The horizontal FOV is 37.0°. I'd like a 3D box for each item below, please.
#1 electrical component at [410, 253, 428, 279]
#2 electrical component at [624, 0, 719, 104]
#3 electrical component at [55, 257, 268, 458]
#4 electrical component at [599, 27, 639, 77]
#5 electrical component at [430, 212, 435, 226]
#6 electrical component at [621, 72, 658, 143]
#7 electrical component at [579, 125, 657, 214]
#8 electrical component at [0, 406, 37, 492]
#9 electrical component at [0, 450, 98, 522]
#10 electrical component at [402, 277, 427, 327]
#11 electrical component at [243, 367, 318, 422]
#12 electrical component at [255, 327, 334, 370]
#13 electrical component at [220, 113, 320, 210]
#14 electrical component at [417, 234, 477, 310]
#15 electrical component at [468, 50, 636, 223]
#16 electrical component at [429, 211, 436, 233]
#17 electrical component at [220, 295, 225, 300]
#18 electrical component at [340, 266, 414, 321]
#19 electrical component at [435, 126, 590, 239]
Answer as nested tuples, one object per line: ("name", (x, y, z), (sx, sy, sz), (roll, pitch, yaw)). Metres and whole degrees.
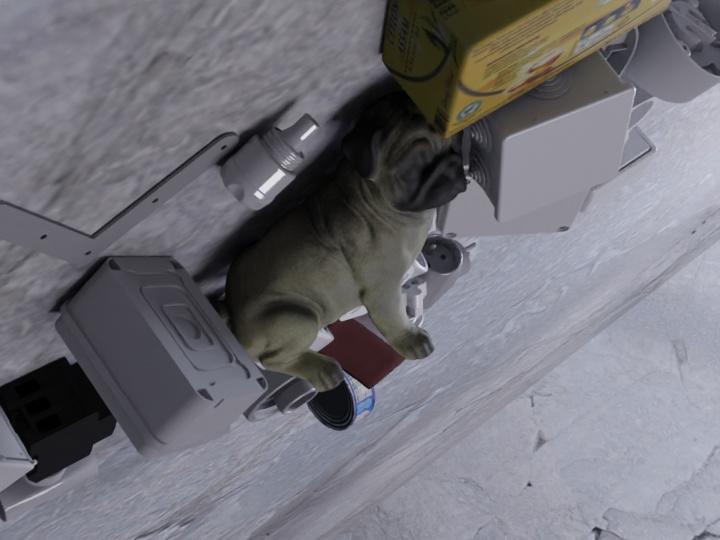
("electrical component", (0.021, 0.000, 0.941), (0.065, 0.044, 0.044), (-35, 165, 15))
("electrical component", (0.227, -0.172, 0.770), (0.099, 0.099, 0.064), (-23, 167, -38))
("electrical component", (-0.121, 0.052, 0.655), (0.057, 0.113, 0.078), (-44, 163, 20))
("electrical component", (0.138, -0.140, 0.719), (0.099, 0.064, 0.099), (-20, 157, -9))
("electrical component", (0.036, -0.047, 0.826), (0.043, 0.043, 0.081), (-32, 164, -12))
("electrical component", (0.182, -0.118, 0.891), (0.089, 0.061, 0.150), (-28, 163, -26))
("electrical component", (0.224, -0.104, 1.021), (0.096, 0.061, 0.061), (-33, 164, -10))
("electrical component", (-0.250, 0.107, 0.639), (0.061, 0.061, 0.096), (-36, 165, 0))
("electrical component", (-0.241, 0.147, 0.813), (0.077, 0.043, 0.079), (-26, 162, -32))
("electrical component", (0.035, 0.033, 1.014), (0.048, 0.066, 0.055), (-26, 129, -30))
("electrical component", (-0.071, 0.098, 0.994), (0.108, 0.060, 0.108), (-33, 165, -10))
("electrical component", (-0.074, 0.058, 0.897), (0.076, 0.047, 0.083), (-37, 165, 8))
("electrical component", (-0.049, -0.065, 0.613), (0.061, 0.035, 0.035), (-42, 164, 12))
("electrical component", (0.080, -0.005, 1.040), (0.079, 0.044, 0.077), (-28, 163, -26))
("electrical component", (0.116, -0.086, 0.672), (0.100, 0.048, 0.099), (-22, 148, -9))
("electrical component", (0.072, -0.055, 0.887), (0.065, 0.044, 0.044), (-21, 160, -29))
("electrical component", (-0.109, 0.044, 0.786), (0.055, 0.045, 0.045), (-16, 155, -49))
("electrical component", (0.000, 0.000, 0.874), (0.080, 0.051, 0.080), (-33, 164, -10))
("electrical component", (0.113, -0.072, 0.807), (0.109, 0.056, 0.108), (-3, 157, -3))
